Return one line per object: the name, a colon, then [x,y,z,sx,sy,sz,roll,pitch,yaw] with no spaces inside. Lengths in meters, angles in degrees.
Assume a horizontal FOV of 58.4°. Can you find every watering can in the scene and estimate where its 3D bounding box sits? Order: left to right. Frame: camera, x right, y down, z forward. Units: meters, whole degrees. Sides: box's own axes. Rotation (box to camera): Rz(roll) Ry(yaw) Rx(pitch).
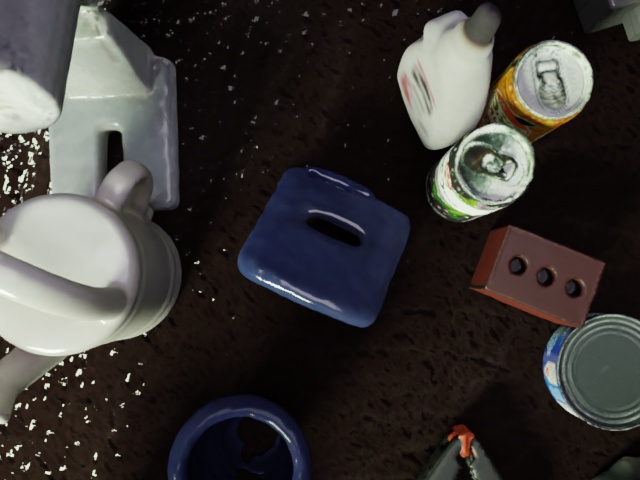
watering can: [-0.160,0.029,0.359,0.101,0.194,0.173,7,86,0]

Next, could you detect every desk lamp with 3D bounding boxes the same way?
desk lamp: [-0.159,-0.129,0.360,0.118,0.213,0.203,-4,86,-1]

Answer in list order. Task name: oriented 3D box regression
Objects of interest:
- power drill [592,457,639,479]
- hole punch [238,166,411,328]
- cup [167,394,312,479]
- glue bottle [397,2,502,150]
power drill: [0.247,0.226,0.344,0.075,0.208,0.230,-3,86,0]
hole punch: [0.004,0.001,0.415,0.108,0.091,0.101,24,86,1]
cup: [-0.060,0.157,0.402,0.091,0.095,0.118,45,87,2]
glue bottle: [0.088,-0.114,0.382,0.037,0.173,0.078,-25,87,-2]
